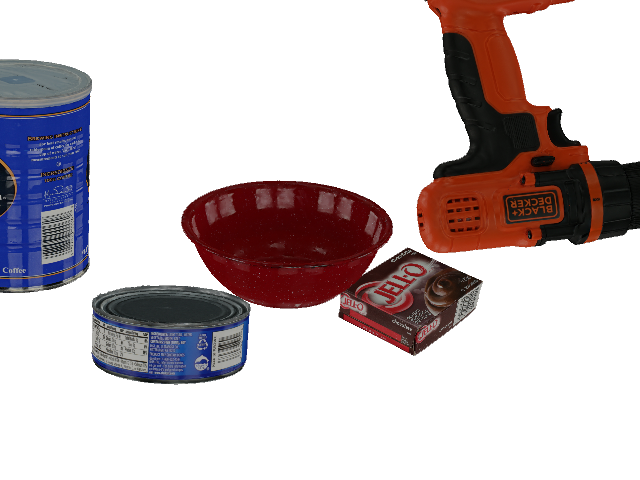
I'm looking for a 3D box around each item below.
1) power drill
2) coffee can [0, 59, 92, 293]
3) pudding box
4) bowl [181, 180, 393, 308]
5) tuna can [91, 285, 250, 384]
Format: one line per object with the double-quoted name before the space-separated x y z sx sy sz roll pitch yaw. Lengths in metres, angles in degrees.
"power drill" 0.145 -0.090 0.677 0.184 0.187 0.057 -7 -2 -5
"coffee can" -0.214 -0.048 0.756 0.103 0.140 0.103 5 23 -2
"pudding box" 0.085 0.055 1.009 0.090 0.039 0.113 26 34 31
"bowl" -0.026 0.008 0.823 0.162 0.055 0.162 2 24 -1
"tuna can" -0.082 0.050 0.583 0.086 0.034 0.086 4 10 -1
